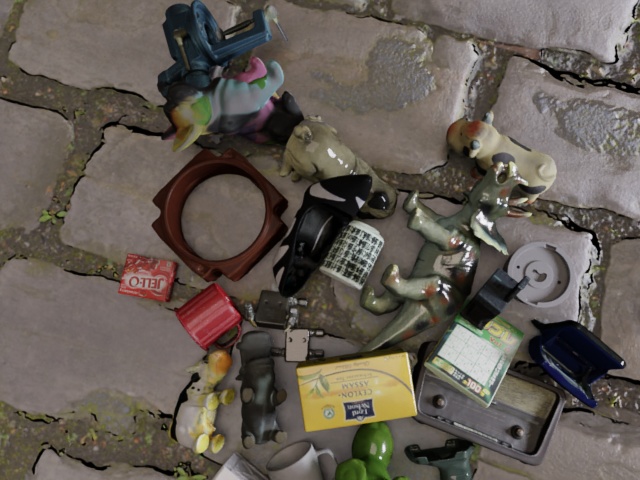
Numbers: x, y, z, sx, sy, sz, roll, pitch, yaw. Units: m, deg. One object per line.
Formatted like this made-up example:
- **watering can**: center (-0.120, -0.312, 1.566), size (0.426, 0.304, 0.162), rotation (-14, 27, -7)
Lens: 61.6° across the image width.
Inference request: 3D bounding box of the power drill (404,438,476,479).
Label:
- **power drill**: center (0.191, 0.433, 0.851), size (0.232, 0.086, 0.207), rotation (-11, 78, 0)

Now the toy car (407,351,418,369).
- **toy car**: center (0.070, 0.236, 0.887), size (0.202, 0.073, 0.056), rotation (-29, 82, -1)

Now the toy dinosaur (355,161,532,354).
- **toy dinosaur**: center (0.196, 0.055, 0.889), size (0.192, 0.131, 0.404), rotation (25, 94, -5)

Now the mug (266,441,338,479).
- **mug**: center (-0.018, 0.391, 0.873), size (0.110, 0.081, 0.107), rotation (-23, 93, -6)

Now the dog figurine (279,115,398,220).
- **dog figurine**: center (0.044, -0.114, 0.895), size (0.191, 0.172, 0.121), rotation (30, 95, 14)

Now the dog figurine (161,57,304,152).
- **dog figurine**: center (-0.154, -0.202, 0.904), size (0.219, 0.191, 0.109), rotation (-36, 40, -10)

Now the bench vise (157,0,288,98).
- **bench vise**: center (-0.181, -0.337, 0.955), size (0.241, 0.128, 0.223), rotation (-19, 70, 14)

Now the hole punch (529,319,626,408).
- **hole punch**: center (0.394, 0.196, 0.853), size (0.142, 0.115, 0.092), rotation (38, 79, 6)

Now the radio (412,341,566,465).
- **radio**: center (0.260, 0.261, 0.873), size (0.230, 0.073, 0.131), rotation (20, 82, 7)

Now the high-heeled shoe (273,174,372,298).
- **high-heeled shoe**: center (-0.002, -0.003, 0.864), size (0.086, 0.249, 0.145), rotation (21, 59, -24)

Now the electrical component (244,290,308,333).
- **electrical component**: center (-0.078, 0.122, 0.915), size (0.102, 0.045, 0.078), rotation (12, 64, 8)

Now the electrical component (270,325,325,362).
- **electrical component**: center (-0.039, 0.178, 0.928), size (0.094, 0.021, 0.063), rotation (0, 81, 4)

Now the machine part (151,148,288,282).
- **machine part**: center (-0.172, -0.043, 0.935), size (0.201, 0.087, 0.201), rotation (44, 87, 9)

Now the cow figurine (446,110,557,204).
- **cow figurine**: center (0.302, -0.141, 0.902), size (0.195, 0.127, 0.085), rotation (28, 82, 4)

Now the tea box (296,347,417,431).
- **tea box**: center (0.053, 0.224, 0.817), size (0.170, 0.068, 0.098), rotation (-10, 86, 0)

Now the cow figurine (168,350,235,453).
- **cow figurine**: center (-0.200, 0.263, 0.902), size (0.098, 0.068, 0.167), rotation (6, 80, 32)

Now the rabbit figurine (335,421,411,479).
- **rabbit figurine**: center (0.085, 0.370, 0.840), size (0.121, 0.170, 0.158), rotation (10, 124, 6)

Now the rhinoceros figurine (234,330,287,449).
- **rhinoceros figurine**: center (-0.099, 0.245, 0.884), size (0.073, 0.112, 0.190), rotation (-3, 94, -14)

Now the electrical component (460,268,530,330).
- **electrical component**: center (0.277, 0.085, 0.846), size (0.048, 0.119, 0.075), rotation (40, 60, 16)
